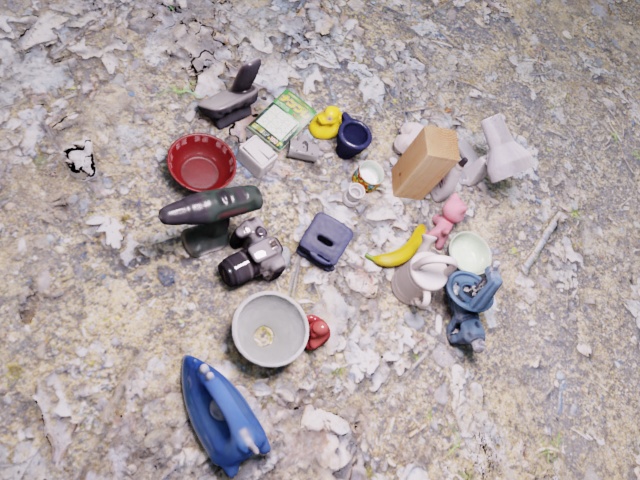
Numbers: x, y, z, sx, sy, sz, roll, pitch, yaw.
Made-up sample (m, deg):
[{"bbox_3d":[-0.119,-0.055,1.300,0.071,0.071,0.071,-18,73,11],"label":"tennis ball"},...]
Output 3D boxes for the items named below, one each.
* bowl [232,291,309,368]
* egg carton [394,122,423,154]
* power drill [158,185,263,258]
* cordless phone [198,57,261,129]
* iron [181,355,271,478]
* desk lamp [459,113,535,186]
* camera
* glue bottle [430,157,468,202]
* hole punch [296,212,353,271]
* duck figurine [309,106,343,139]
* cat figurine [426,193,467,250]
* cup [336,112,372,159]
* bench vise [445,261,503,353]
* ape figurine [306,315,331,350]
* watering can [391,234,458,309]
[{"bbox_3d":[-0.112,0.199,1.233,0.168,0.074,0.167,8,64,-16],"label":"bowl"},{"bbox_3d":[0.279,-0.257,1.584,0.150,0.069,0.107,29,60,-5],"label":"egg carton"},{"bbox_3d":[-0.238,-0.042,1.223,0.230,0.208,0.075,-22,75,-26],"label":"power drill"},{"bbox_3d":[-0.215,-0.371,1.398,0.148,0.185,0.094,-39,83,-29],"label":"cordless phone"},{"bbox_3d":[-0.193,0.319,1.110,0.119,0.141,0.258,-29,78,-28],"label":"iron"},{"bbox_3d":[0.454,-0.228,1.549,0.118,0.213,0.203,-24,76,-27],"label":"desk lamp"},{"bbox_3d":[-0.161,0.033,1.277,0.137,0.100,0.143,-27,77,-28],"label":"camera"},{"bbox_3d":[0.340,-0.170,1.505,0.037,0.173,0.078,-15,72,-24],"label":"glue bottle"},{"bbox_3d":[0.012,0.005,1.357,0.109,0.091,0.101,31,60,-3],"label":"hole punch"},{"bbox_3d":[0.027,-0.322,1.516,0.105,0.086,0.077,-26,77,-27],"label":"duck figurine"},{"bbox_3d":[0.335,-0.054,1.482,0.067,0.117,0.128,32,60,-2],"label":"cat figurine"},{"bbox_3d":[0.073,-0.266,1.501,0.092,0.095,0.117,-16,72,-25],"label":"cup"},{"bbox_3d":[0.377,0.148,1.344,0.122,0.219,0.207,-14,71,-24],"label":"bench vise"},{"bbox_3d":[-0.008,0.200,1.258,0.076,0.092,0.078,16,62,-11],"label":"ape figurine"},{"bbox_3d":[0.249,0.070,1.350,0.101,0.194,0.173,-9,69,-22],"label":"watering can"}]
